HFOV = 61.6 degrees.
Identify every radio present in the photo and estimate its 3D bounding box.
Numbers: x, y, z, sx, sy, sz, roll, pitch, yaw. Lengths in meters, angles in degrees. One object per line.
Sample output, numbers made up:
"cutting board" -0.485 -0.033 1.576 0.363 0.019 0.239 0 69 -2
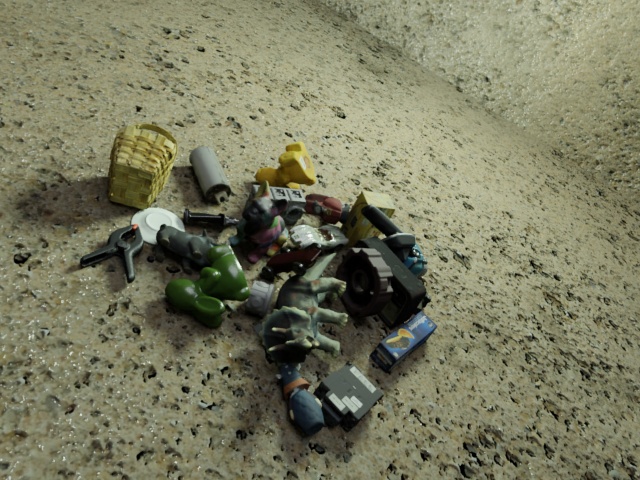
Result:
"radio" 0.167 0.106 1.430 0.073 0.131 0.230 -16 56 -44

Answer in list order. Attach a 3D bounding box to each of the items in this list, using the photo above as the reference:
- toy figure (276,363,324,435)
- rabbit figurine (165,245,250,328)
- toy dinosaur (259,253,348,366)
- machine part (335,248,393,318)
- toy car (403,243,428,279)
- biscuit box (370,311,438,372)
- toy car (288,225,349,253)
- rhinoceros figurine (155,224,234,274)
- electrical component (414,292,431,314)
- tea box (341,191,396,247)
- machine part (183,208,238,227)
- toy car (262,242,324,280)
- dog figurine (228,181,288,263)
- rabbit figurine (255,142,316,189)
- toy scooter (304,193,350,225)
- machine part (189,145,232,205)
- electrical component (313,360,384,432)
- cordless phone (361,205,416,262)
"toy figure" -0.044 0.326 1.114 0.064 0.057 0.155 3 39 -37
"rabbit figurine" -0.255 0.117 1.205 0.170 0.121 0.159 -19 63 -22
"toy dinosaur" -0.040 0.153 1.272 0.192 0.131 0.405 12 32 -10
"machine part" 0.113 0.107 1.369 0.056 0.179 0.179 -1 47 -35
"toy car" 0.261 0.067 1.568 0.103 0.109 0.162 39 23 -19
"biscuit box" 0.214 0.252 1.351 0.063 0.059 0.202 44 40 20
"toy car" -0.003 -0.005 1.498 0.201 0.056 0.074 -1 46 -46
"rhinoceros figurine" -0.304 0.021 1.296 0.190 0.073 0.112 18 32 -12
"electrical component" 0.257 0.160 1.493 0.102 0.045 0.078 25 36 -4
"tea box" 0.135 -0.056 1.564 0.098 0.169 0.068 8 44 -27
"machine part" -0.285 -0.056 1.399 0.139 0.039 0.084 6 11 -17
"toy car" -0.065 0.056 1.316 0.089 0.202 0.053 -44 111 -34
"dog figurine" -0.133 -0.053 1.361 0.108 0.219 0.191 45 42 15
"rabbit figurine" -0.106 -0.196 1.608 0.122 0.173 0.162 -86 154 -49
"toy scooter" 0.010 -0.097 1.590 0.135 0.075 0.184 14 11 -10
"machine part" -0.312 -0.185 1.516 0.079 0.079 0.243 -3 48 -34
"electrical component" 0.054 0.339 1.158 0.115 0.058 0.134 43 40 21
"cordless phone" 0.161 -0.015 1.502 0.184 0.147 0.089 43 54 -17
